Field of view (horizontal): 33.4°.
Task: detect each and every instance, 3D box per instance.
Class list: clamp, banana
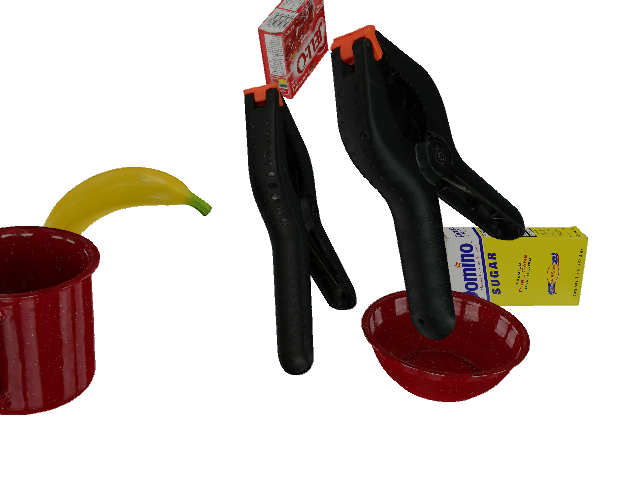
[{"bbox_3d":[0.052,-0.033,0.592,0.039,0.171,0.120,-21,26,38],"label":"clamp"},{"bbox_3d":[-0.200,-0.030,1.004,0.198,0.069,0.037,-13,19,27],"label":"banana"},{"bbox_3d":[-0.018,-0.016,0.824,0.036,0.210,0.164,-11,4,16],"label":"clamp"}]

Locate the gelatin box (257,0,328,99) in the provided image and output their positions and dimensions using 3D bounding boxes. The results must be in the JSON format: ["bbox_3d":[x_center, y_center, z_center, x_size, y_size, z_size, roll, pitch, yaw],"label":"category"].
[{"bbox_3d":[-0.023,-0.189,1.007,0.030,0.073,0.089,14,46,21],"label":"gelatin box"}]

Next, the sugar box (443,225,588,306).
[{"bbox_3d":[0.228,0.032,1.292,0.176,0.093,0.048,-2,21,-9],"label":"sugar box"}]

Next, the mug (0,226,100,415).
[{"bbox_3d":[-0.174,0.052,0.607,0.093,0.081,0.117,5,25,4],"label":"mug"}]

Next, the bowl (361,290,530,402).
[{"bbox_3d":[0.118,0.108,1.033,0.162,0.055,0.162,3,27,-2],"label":"bowl"}]
